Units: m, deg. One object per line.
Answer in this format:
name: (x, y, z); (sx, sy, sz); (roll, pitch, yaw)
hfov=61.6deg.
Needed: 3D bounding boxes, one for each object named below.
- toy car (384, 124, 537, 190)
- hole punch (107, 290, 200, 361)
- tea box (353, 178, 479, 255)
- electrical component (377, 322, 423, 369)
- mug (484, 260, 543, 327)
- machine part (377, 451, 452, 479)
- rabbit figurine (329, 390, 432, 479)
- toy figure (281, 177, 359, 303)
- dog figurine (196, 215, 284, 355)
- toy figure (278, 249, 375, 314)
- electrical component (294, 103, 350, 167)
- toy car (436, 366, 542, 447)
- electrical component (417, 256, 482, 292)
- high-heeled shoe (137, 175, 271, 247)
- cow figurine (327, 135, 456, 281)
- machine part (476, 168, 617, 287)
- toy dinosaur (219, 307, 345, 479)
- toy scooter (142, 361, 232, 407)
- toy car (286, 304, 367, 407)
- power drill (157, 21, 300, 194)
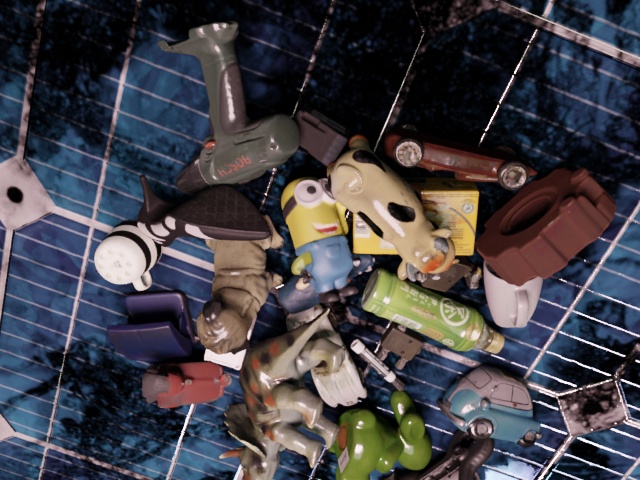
toy car: (0.183, -0.107, 0.714); (0.202, 0.089, 0.053); (13, 113, -1)
hole punch: (-0.269, 0.154, 0.872); (0.142, 0.092, 0.115); (-7, 116, 5)
tea box: (0.131, -0.035, 0.760); (0.170, 0.068, 0.098); (2, 113, 4)
electrical component: (0.134, 0.165, 0.869); (0.063, 0.021, 0.094); (27, 112, -6)
mug: (0.283, 0.082, 0.779); (0.081, 0.110, 0.107); (-9, 127, 3)
machine part: (0.168, 0.420, 0.952); (0.139, 0.084, 0.039); (-22, 80, 2)
rabbit figurine: (0.116, 0.333, 0.912); (0.170, 0.121, 0.159); (13, 108, -20)
toy figure: (-0.005, -0.002, 0.749); (0.089, 0.082, 0.180); (-19, 83, 36)
dog figurine: (-0.122, 0.046, 0.754); (0.121, 0.191, 0.172); (-12, 109, 11)
toy figure: (0.010, 0.056, 0.811); (0.154, 0.064, 0.058); (-32, 91, 9)
electrical component: (0.015, -0.131, 0.727); (0.119, 0.075, 0.047); (31, 113, -3)
toy car: (0.277, 0.256, 0.853); (0.162, 0.109, 0.102); (14, 96, -9)
electrical component: (0.186, 0.048, 0.784); (0.102, 0.045, 0.078); (21, 125, -35)
high-heeled shoe: (-0.165, -0.009, 0.748); (0.249, 0.086, 0.145); (24, 143, 26)
cow figurine: (0.092, -0.032, 0.659); (0.195, 0.127, 0.085); (42, 113, -11)
machine part: (0.283, -0.021, 0.696); (0.056, 0.179, 0.179); (44, 110, -9)
toy dinosaur: (-0.068, 0.233, 0.833); (0.192, 0.131, 0.404); (15, 119, 19)
toy scooter: (-0.216, 0.232, 0.876); (0.135, 0.184, 0.075); (-1, 76, -16)
toy car: (0.012, 0.191, 0.874); (0.073, 0.056, 0.201); (-21, 109, 14)
power drill: (-0.142, -0.167, 0.707); (0.232, 0.086, 0.207); (-4, 103, 39)
